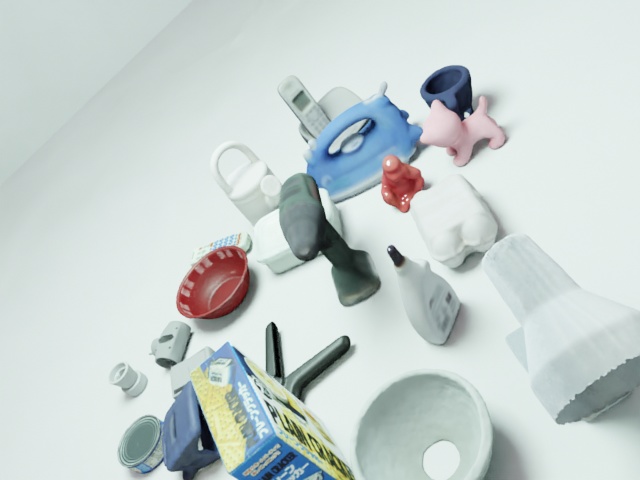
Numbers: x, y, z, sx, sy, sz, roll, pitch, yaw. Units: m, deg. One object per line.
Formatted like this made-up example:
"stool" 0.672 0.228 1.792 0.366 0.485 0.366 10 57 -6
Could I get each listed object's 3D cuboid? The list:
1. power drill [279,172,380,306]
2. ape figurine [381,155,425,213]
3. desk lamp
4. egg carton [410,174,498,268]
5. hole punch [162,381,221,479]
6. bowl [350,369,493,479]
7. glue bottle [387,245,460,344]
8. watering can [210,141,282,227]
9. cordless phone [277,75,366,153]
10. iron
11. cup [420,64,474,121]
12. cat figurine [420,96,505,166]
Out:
"power drill" 0.008 0.003 0.864 0.075 0.209 0.229 -31 38 10
"ape figurine" 0.132 -0.104 0.967 0.077 0.092 0.076 -25 40 17
"desk lamp" 0.244 0.099 0.572 0.118 0.214 0.202 -34 38 6
"egg carton" 0.199 -0.031 0.858 0.107 0.070 0.150 -30 39 11
"hole punch" -0.195 0.281 0.845 0.101 0.091 0.108 -33 38 7
"bowl" 0.122 0.236 0.647 0.167 0.075 0.167 -22 41 21
"glue bottle" 0.127 0.061 0.738 0.037 0.174 0.078 5 56 42
"watering can" -0.129 -0.108 1.099 0.172 0.195 0.101 -5 49 36
"cordless phone" 0.005 -0.278 1.168 0.093 0.186 0.148 20 66 48
"iron" 0.055 -0.173 1.058 0.258 0.142 0.118 -34 38 7
"cup" 0.238 -0.241 1.016 0.091 0.095 0.117 -24 40 18
"cat figurine" 0.228 -0.189 0.953 0.127 0.118 0.067 -29 39 12
